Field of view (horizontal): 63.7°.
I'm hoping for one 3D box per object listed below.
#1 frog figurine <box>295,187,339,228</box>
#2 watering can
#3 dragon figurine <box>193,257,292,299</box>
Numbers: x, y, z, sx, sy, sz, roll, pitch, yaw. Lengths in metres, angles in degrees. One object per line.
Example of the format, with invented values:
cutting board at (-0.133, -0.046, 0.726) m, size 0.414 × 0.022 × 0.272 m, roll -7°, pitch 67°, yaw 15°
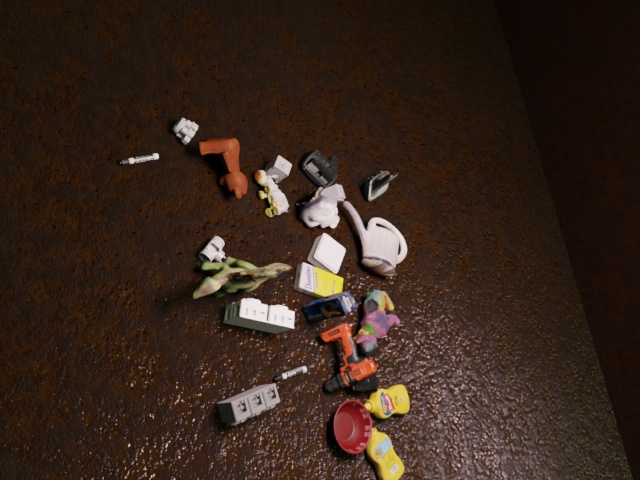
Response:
frog figurine at (0.006, -0.093, 1.845) m, size 0.138 × 0.123 × 0.157 m, roll -40°, pitch 111°, yaw -8°
watering can at (0.202, 0.007, 1.960) m, size 0.344 × 0.103 × 0.229 m, roll 28°, pitch 57°, yaw -28°
dragon figurine at (-0.192, 0.106, 1.501) m, size 0.413 × 0.242 × 0.122 m, roll -11°, pitch 96°, yaw -38°
